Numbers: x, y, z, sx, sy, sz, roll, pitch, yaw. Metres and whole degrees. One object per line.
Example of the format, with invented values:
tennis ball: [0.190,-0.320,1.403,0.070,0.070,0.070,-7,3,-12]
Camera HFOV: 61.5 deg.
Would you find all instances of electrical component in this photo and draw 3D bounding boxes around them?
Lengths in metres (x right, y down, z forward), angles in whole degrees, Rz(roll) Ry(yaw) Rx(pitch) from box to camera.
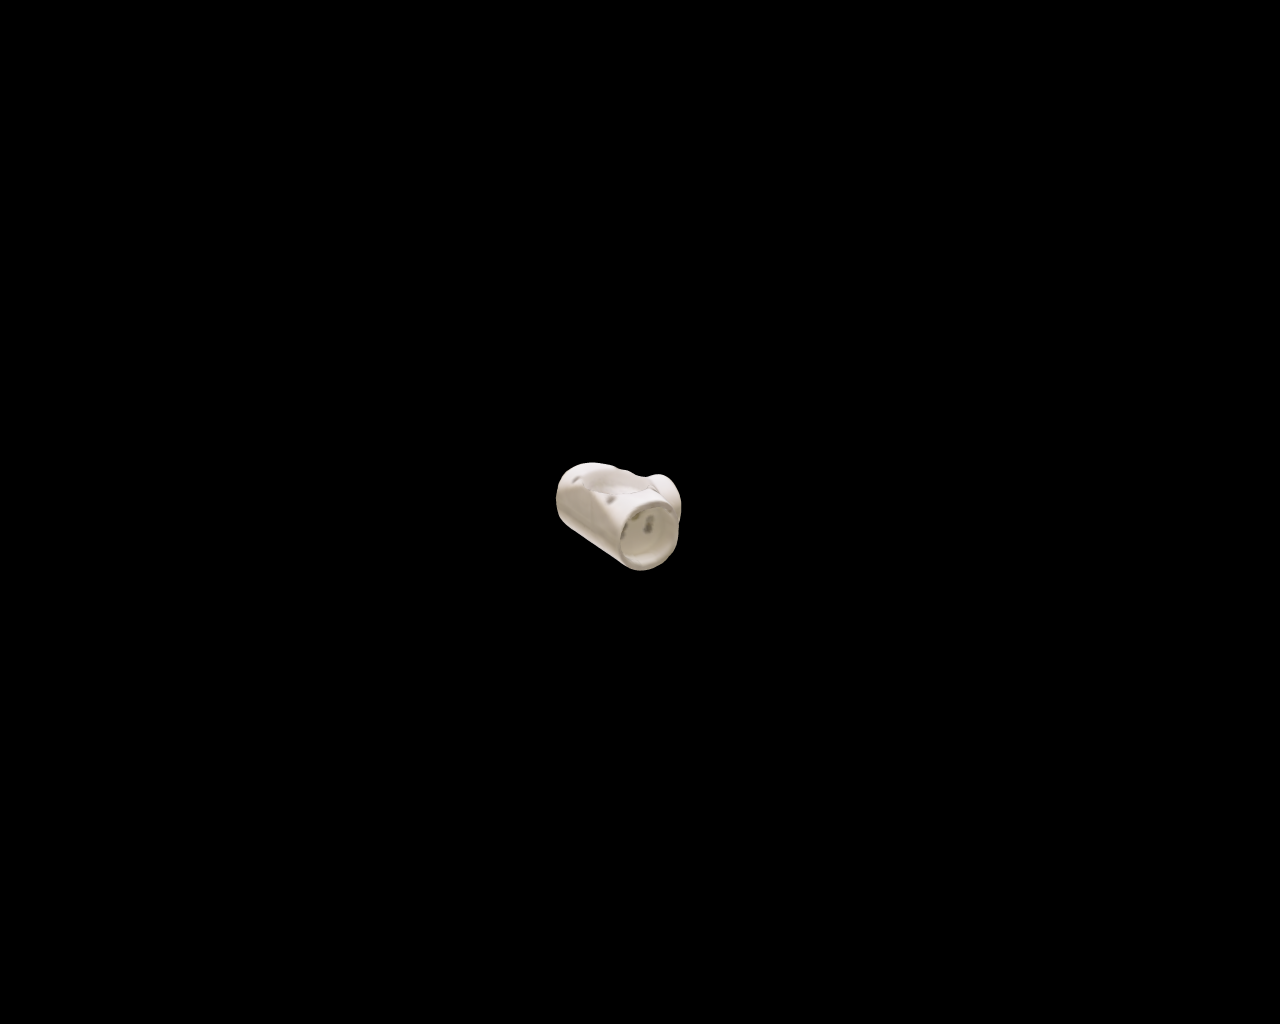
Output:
electrical component: [0.001,-0.003,0.650,0.079,0.044,0.077,-13,26,-29]
